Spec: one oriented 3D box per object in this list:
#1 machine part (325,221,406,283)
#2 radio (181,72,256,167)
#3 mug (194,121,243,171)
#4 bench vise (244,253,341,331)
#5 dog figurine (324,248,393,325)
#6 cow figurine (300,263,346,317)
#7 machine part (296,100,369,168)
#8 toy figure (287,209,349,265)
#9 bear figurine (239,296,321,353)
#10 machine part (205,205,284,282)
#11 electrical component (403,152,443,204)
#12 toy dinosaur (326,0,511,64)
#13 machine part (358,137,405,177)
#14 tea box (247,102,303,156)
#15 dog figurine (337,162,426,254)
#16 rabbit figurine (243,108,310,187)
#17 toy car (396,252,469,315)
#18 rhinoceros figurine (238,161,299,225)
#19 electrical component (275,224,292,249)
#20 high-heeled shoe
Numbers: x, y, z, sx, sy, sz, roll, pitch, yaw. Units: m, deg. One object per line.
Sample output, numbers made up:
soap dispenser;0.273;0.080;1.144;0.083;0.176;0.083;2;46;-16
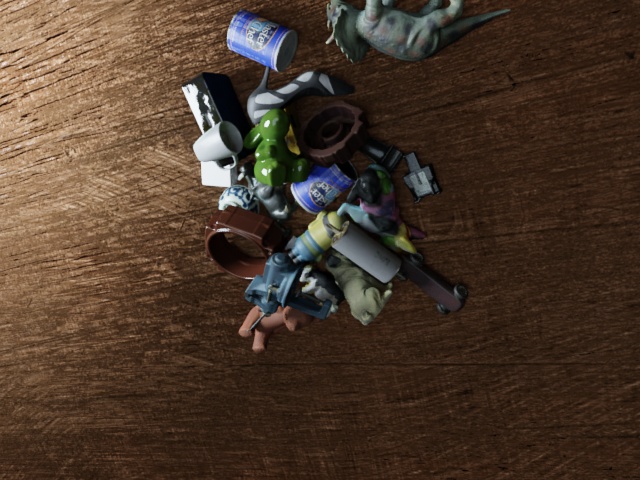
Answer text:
machine part;0.115;0.030;1.321;0.243;0.079;0.079;36;116;-11
radio;-0.251;-0.311;1.383;0.073;0.131;0.229;-19;99;24
mug;-0.246;-0.219;1.299;0.107;0.081;0.109;-16;108;32
bench vise;-0.071;0.147;1.379;0.241;0.129;0.223;23;119;6
dog figurine;0.078;0.114;1.376;0.190;0.172;0.121;37;104;-2
cow figurine;-0.004;0.117;1.458;0.098;0.068;0.167;-43;92;20
machine part;0.032;-0.252;1.284;0.179;0.179;0.056;-12;143;23
toy figure;0.000;-0.001;1.393;0.180;0.089;0.082;-39;126;4
bear figurine;-0.106;0.233;1.504;0.196;0.132;0.120;-5;134;25
machine part;-0.205;0.017;1.447;0.201;0.087;0.201;20;136;8
electrical component;0.239;-0.154;1.297;0.075;0.048;0.119;-25;96;25
toy dinosaur;0.189;-0.467;1.189;0.405;0.131;0.192;19;124;9
machine part;0.136;-0.218;1.322;0.139;0.039;0.084;36;120;5
tea box;-0.106;-0.289;1.372;0.098;0.068;0.169;-17;101;23
dog figurine;0.169;-0.063;1.315;0.219;0.108;0.191;34;134;3
rabbit figurine;-0.102;-0.224;1.259;0.159;0.121;0.170;26;120;51
toy car;0.280;0.105;1.359;0.202;0.053;0.089;38;135;7
rhinoceros figurine;-0.138;-0.131;1.434;0.112;0.073;0.190;-32;98;39
electrical component;-0.127;-0.011;1.475;0.102;0.045;0.078;4;107;26
high-heeled shoe;-0.046;-0.328;1.287;0.249;0.086;0.145;9;94;-8
